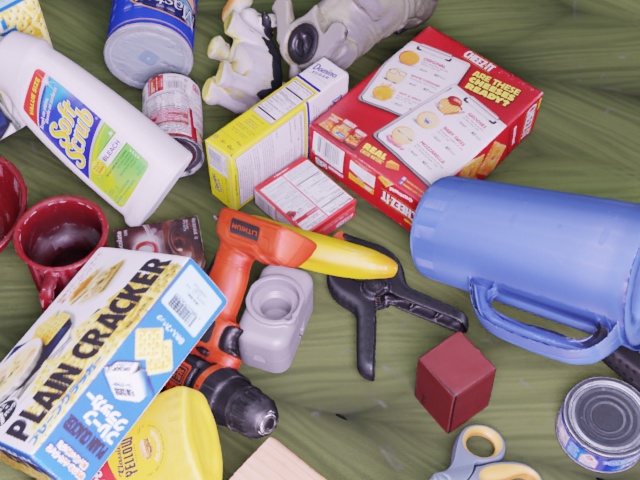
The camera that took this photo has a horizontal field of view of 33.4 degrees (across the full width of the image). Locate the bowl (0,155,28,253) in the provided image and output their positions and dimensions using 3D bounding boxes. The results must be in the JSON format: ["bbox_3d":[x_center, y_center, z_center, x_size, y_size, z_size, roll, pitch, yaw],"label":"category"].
[{"bbox_3d":[-0.383,-0.020,1.121,0.162,0.055,0.162,0,54,0],"label":"bowl"}]

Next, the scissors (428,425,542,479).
[{"bbox_3d":[0.106,0.200,0.940,0.201,0.016,0.096,8,36,-25],"label":"scissors"}]

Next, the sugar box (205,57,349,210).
[{"bbox_3d":[-0.044,-0.117,1.168,0.048,0.093,0.176,37,61,23],"label":"sugar box"}]

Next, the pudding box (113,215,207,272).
[{"bbox_3d":[-0.160,0.035,1.091,0.090,0.039,0.113,-10,54,-6],"label":"pudding box"}]

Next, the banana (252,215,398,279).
[{"bbox_3d":[-0.020,0.003,1.072,0.198,0.037,0.069,18,19,28],"label":"banana"}]

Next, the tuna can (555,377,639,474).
[{"bbox_3d":[0.265,0.171,0.994,0.086,0.034,0.086,0,54,0],"label":"tuna can"}]

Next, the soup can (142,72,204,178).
[{"bbox_3d":[-0.165,-0.129,1.192,0.068,0.068,0.102,-5,54,-3],"label":"soup can"}]

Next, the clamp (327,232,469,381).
[{"bbox_3d":[0.052,0.063,1.071,0.120,0.039,0.172,-30,52,-23],"label":"clamp"}]

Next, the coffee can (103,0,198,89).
[{"bbox_3d":[-0.198,-0.264,1.268,0.103,0.103,0.140,0,54,0],"label":"coffee can"}]

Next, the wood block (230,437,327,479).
[{"bbox_3d":[0.009,0.272,0.888,0.206,0.091,0.090,34,61,22],"label":"wood block"}]

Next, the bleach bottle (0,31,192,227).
[{"bbox_3d":[-0.260,-0.127,1.113,0.251,0.103,0.068,38,28,-4],"label":"bleach bottle"}]

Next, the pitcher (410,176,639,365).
[{"bbox_3d":[0.205,0.019,1.015,0.243,0.145,0.148,15,13,36],"label":"pitcher"}]

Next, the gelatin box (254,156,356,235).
[{"bbox_3d":[-0.016,-0.040,1.151,0.073,0.030,0.089,-35,61,-24],"label":"gelatin box"}]

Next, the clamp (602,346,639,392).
[{"bbox_3d":[0.296,0.072,1.051,0.164,0.036,0.210,-1,43,2],"label":"clamp"}]

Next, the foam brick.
[{"bbox_3d":[0.125,0.133,0.996,0.051,0.078,0.053,-31,60,-19],"label":"foam brick"}]

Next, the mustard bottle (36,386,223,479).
[{"bbox_3d":[-0.179,0.202,0.928,0.192,0.058,0.096,-24,64,19],"label":"mustard bottle"}]

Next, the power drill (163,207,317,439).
[{"bbox_3d":[-0.075,0.073,0.977,0.185,0.057,0.187,21,84,45],"label":"power drill"}]

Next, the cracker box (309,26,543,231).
[{"bbox_3d":[0.117,-0.124,1.186,0.164,0.072,0.213,36,61,22],"label":"cracker box"}]

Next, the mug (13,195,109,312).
[{"bbox_3d":[-0.256,0.025,1.072,0.093,0.081,0.117,4,54,3],"label":"mug"}]
